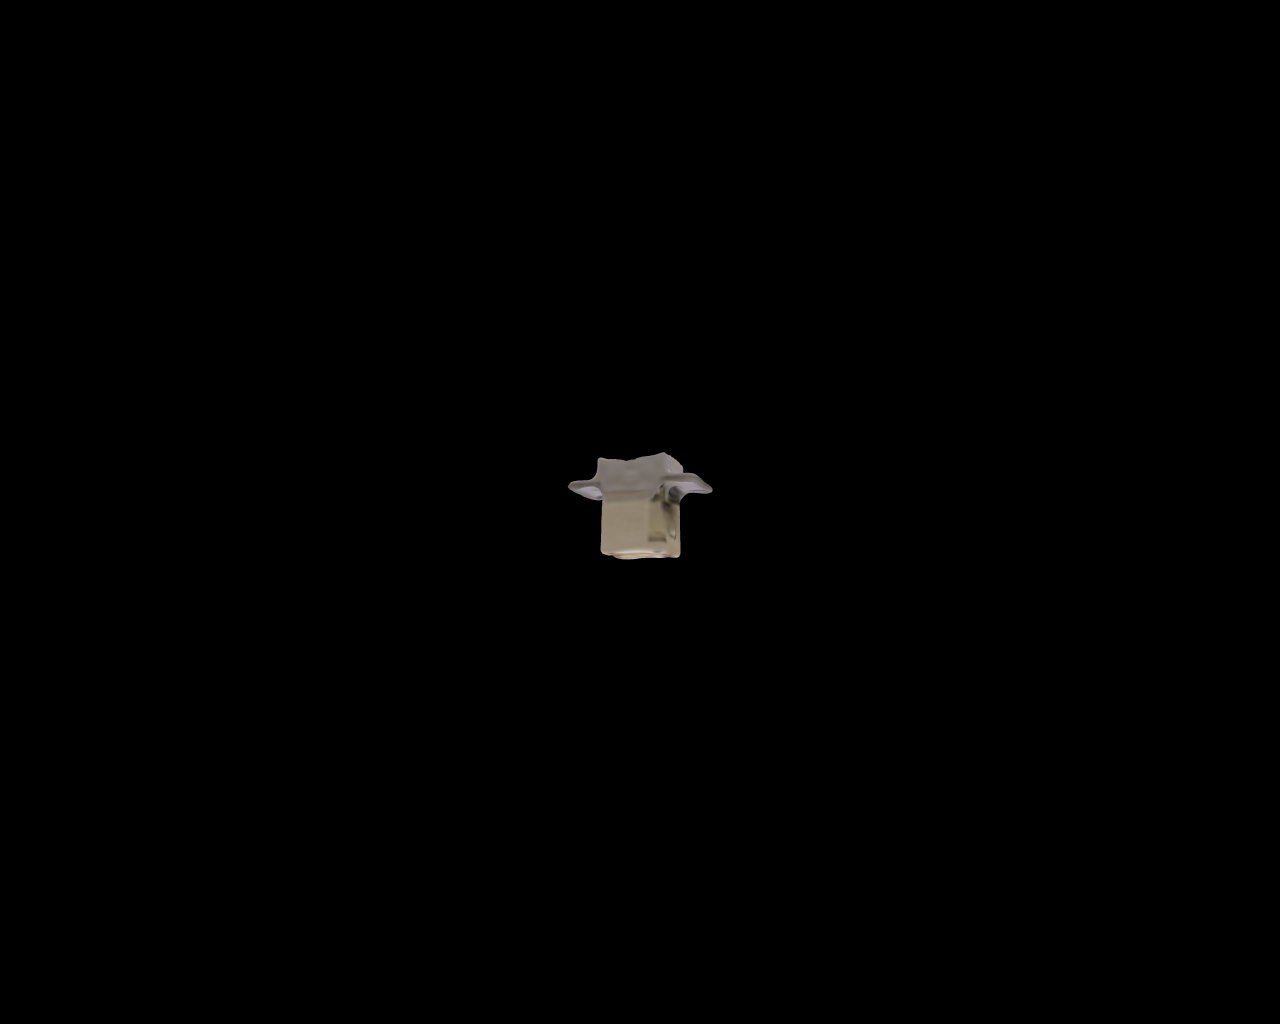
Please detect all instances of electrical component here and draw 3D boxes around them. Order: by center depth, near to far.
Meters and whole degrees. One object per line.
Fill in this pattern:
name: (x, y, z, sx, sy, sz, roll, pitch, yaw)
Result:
electrical component: (0.001, -0.003, 0.650, 0.081, 0.063, 0.042, -4, -11, 20)
